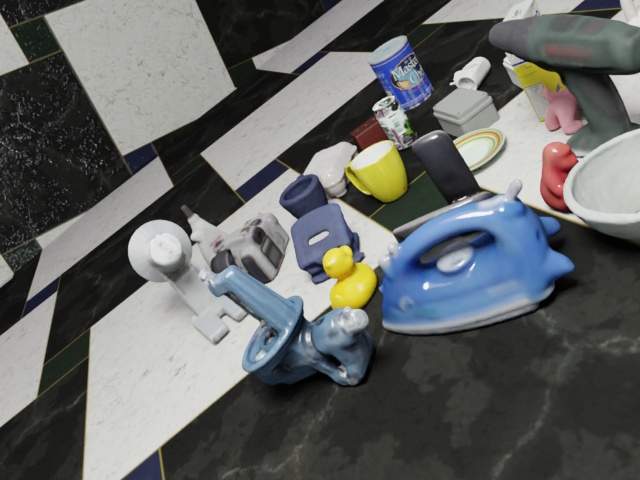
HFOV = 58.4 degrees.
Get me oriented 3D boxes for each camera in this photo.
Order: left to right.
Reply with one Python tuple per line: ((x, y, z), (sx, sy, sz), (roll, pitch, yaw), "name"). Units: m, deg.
((-0.149, 0.021, 1.134), (0.136, 0.101, 0.143), (-23, 30, 27), "camera")

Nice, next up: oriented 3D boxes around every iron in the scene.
((0.160, 0.026, 0.701), (0.257, 0.142, 0.118), (-24, 29, 24), "iron")

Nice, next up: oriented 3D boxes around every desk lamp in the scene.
((-0.252, 0.062, 1.065), (0.118, 0.214, 0.202), (-45, 27, -16), "desk lamp")

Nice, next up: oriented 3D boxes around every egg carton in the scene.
((0.023, -0.147, 1.231), (0.107, 0.069, 0.150), (-17, 33, 35), "egg carton")

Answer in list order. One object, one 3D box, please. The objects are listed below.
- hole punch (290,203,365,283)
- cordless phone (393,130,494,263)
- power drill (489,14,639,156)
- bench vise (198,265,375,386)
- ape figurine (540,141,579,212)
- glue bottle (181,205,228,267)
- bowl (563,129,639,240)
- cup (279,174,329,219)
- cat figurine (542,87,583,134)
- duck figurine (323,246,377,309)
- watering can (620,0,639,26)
((0.009, 0.004, 0.980), (0.108, 0.091, 0.101), (-28, 28, 17), "hole punch")
((0.155, -0.060, 0.797), (0.147, 0.185, 0.094), (-25, 29, 22), "cordless phone")
((0.350, -0.214, 0.784), (0.076, 0.209, 0.228), (-43, 27, -13), "power drill")
((-0.042, 0.096, 0.745), (0.207, 0.220, 0.121), (-27, 28, 19), "bench vise")
((0.319, -0.087, 0.748), (0.075, 0.092, 0.078), (-5, 41, 47), "ape figurine")
((-0.233, -0.006, 1.197), (0.037, 0.173, 0.078), (-2, 43, 49), "glue bottle")
((0.371, -0.054, 0.649), (0.167, 0.075, 0.167), (-28, 27, 17), "bowl")
((-0.020, -0.075, 1.138), (0.091, 0.095, 0.117), (-29, 27, 15), "cup")
((0.393, -0.249, 0.890), (0.128, 0.118, 0.067), (-41, 27, -9), "cat figurine")
((0.035, 0.055, 0.871), (0.077, 0.086, 0.104), (-18, 32, 33), "duck figurine")
((0.482, -0.305, 0.787), (0.101, 0.194, 0.172), (-31, 27, 12), "watering can")
